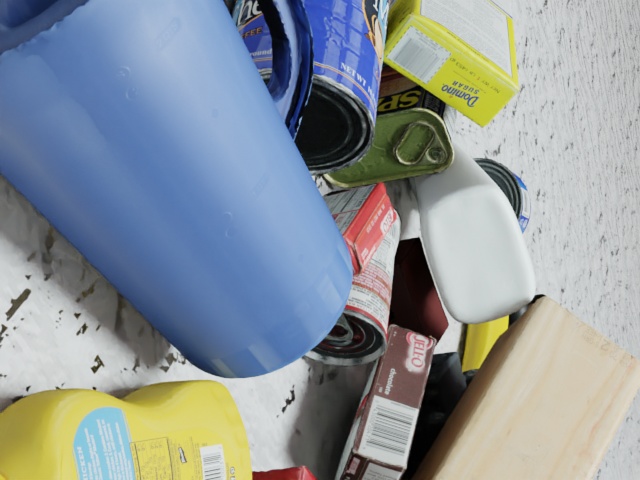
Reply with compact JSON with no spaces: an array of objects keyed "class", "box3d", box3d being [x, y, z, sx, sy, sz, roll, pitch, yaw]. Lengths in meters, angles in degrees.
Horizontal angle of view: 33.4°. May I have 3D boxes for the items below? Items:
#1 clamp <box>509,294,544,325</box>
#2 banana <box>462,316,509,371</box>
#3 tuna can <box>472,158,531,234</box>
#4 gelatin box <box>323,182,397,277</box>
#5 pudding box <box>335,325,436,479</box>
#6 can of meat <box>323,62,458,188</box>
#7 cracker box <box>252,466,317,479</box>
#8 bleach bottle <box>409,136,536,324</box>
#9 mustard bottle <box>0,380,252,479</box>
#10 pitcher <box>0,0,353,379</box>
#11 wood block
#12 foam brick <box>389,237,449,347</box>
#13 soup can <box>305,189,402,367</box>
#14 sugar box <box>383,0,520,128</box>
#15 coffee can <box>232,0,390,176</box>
[{"class":"clamp","box3d":[0.211,0.116,1.080,0.164,0.036,0.210,47,36,-51]},{"class":"banana","box3d":[0.150,0.068,0.999,0.069,0.037,0.198,34,51,-44]},{"class":"tuna can","box3d":[0.147,-0.030,0.969,0.033,0.086,0.086,17,66,-61]},{"class":"gelatin box","box3d":[-0.004,0.001,0.664,0.030,0.089,0.073,67,30,-20]},{"class":"pudding box","box3d":[0.041,0.127,0.720,0.090,0.039,0.113,106,6,-45]},{"class":"can of meat","box3d":[0.052,-0.091,0.792,0.084,0.102,0.057,-72,145,-46]},{"class":"cracker box","box3d":[-0.021,0.255,0.566,0.164,0.072,0.213,56,34,-40]},{"class":"bleach bottle","box3d":[0.108,-0.024,0.849,0.251,0.068,0.102,-90,161,-74]},{"class":"mustard bottle","box3d":[-0.102,0.113,0.472,0.191,0.058,0.096,9,78,-62]},{"class":"pitcher","box3d":[-0.068,-0.048,0.509,0.145,0.149,0.242,-91,157,-43]},{"class":"wood block","box3d":[0.124,0.152,0.714,0.090,0.091,0.205,35,61,5]},{"class":"foam brick","box3d":[0.057,0.045,0.807,0.051,0.053,0.078,-49,122,-57]},{"class":"soup can","box3d":[0.018,0.025,0.722,0.068,0.069,0.102,52,38,-42]},{"class":"sugar box","box3d":[0.095,-0.162,0.779,0.093,0.048,0.176,32,31,-15]},{"class":"coffee can","box3d":[-0.009,-0.127,0.686,0.102,0.103,0.140,48,41,-46]}]
